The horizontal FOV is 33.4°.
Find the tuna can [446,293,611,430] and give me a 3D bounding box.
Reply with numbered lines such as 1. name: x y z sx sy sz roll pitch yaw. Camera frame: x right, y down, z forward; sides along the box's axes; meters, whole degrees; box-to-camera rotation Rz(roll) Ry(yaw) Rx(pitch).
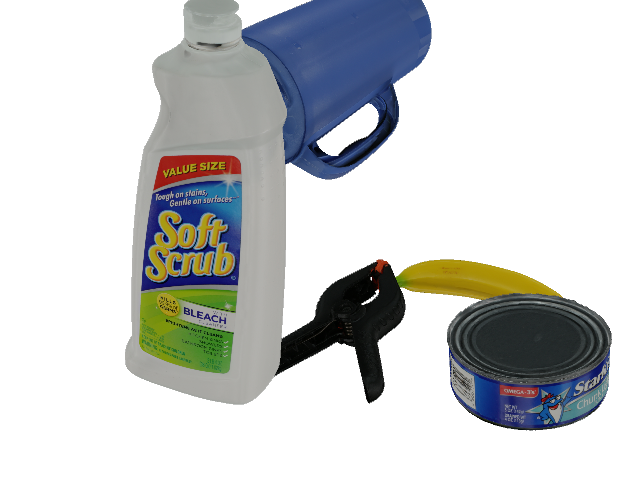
1. tuna can: 0.111 0.064 0.572 0.086 0.034 0.086 -5 27 2

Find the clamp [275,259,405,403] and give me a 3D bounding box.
1. clamp: 0.031 0.077 0.914 0.120 0.039 0.171 18 45 30

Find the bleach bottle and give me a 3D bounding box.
1. bleach bottle: -0.070 -0.022 0.633 0.103 0.251 0.068 15 36 17

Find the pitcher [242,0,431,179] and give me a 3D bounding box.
1. pitcher: 0.011 -0.171 1.066 0.145 0.149 0.242 15 36 37

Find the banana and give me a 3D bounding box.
1. banana: 0.167 0.052 1.107 0.198 0.037 0.069 8 39 11
